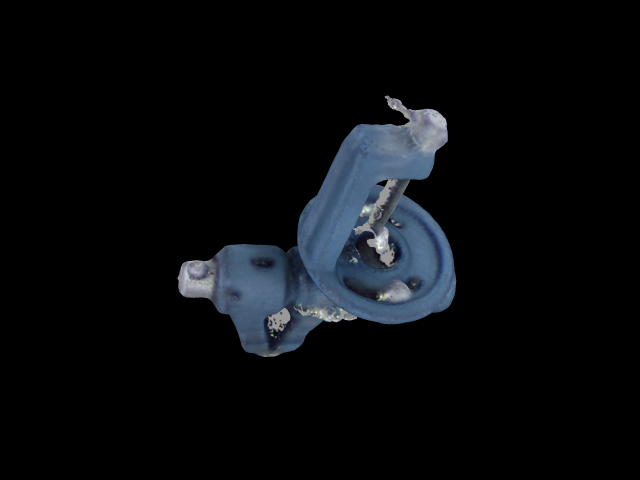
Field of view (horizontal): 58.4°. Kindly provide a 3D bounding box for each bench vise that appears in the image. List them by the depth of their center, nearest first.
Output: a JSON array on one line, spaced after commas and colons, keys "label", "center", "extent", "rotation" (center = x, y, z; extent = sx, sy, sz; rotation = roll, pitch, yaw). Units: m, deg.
[{"label": "bench vise", "center": [0.009, 0.010, 0.394], "extent": [0.208, 0.220, 0.121], "rotation": [-23, 59, -15]}]
